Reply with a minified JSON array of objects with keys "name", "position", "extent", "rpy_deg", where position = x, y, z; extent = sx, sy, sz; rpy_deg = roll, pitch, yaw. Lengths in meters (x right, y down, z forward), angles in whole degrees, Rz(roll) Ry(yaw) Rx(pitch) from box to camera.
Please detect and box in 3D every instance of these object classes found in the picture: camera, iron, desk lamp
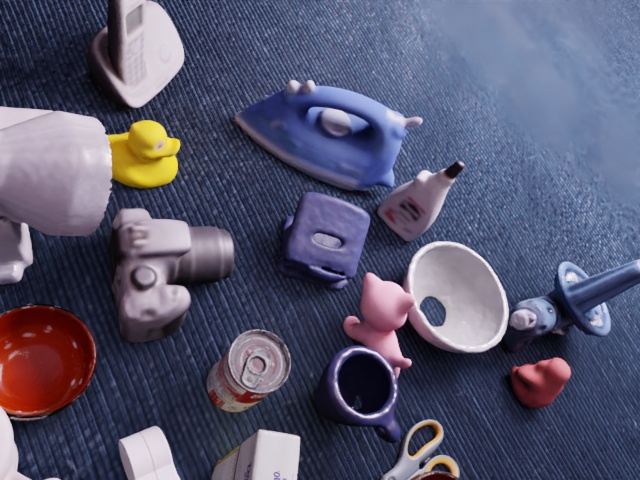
[{"name":"camera","position":[-0.166,0.030,0.660],"extent":[0.137,0.100,0.143],"rpy_deg":[-3,65,-28]},{"name":"iron","position":[0.015,-0.173,0.838],"extent":[0.259,0.141,0.118],"rpy_deg":[17,57,-17]},{"name":"desk lamp","position":[-0.317,-0.036,0.551],"extent":[0.204,0.213,0.118],"rpy_deg":[-8,67,-30]}]

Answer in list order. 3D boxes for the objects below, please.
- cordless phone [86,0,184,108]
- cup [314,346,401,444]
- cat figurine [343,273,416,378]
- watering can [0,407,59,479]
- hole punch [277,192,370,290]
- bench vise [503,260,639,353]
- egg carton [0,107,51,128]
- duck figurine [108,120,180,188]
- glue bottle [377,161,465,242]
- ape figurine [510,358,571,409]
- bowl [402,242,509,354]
[{"name":"cordless phone","position":[-0.231,-0.277,0.746],"extent":[0.094,0.184,0.148],"rpy_deg":[32,54,-7]},{"name":"cup","position":[0.041,0.192,0.677],"extent":[0.092,0.094,0.117],"rpy_deg":[-29,78,-35]},{"name":"cat figurine","position":[0.083,0.110,0.730],"extent":[0.067,0.117,0.127],"rpy_deg":[-3,65,-27]},{"name":"watering can","position":[-0.292,0.173,0.458],"extent":[0.173,0.193,0.101],"rpy_deg":[13,58,-20]},{"name":"hole punch","position":[0.007,0.003,0.768],"extent":[0.109,0.091,0.101],"rpy_deg":[17,57,-17]},{"name":"bench vise","position":[0.375,0.095,0.821],"extent":[0.208,0.219,0.121],"rpy_deg":[-31,80,-36]},{"name":"egg carton","position":[-0.356,-0.097,0.655],"extent":[0.151,0.069,0.107],"rpy_deg":[-3,65,-28]},{"name":"duck figurine","position":[-0.226,-0.117,0.721],"extent":[0.105,0.086,0.077],"rpy_deg":[11,59,-21]},{"name":"glue bottle","position":[0.153,-0.064,0.827],"extent":[0.078,0.173,0.037],"rpy_deg":[41,53,0]},{"name":"ape figurine","position":[0.319,0.196,0.816],"extent":[0.078,0.092,0.076],"rpy_deg":[23,55,-13]},{"name":"bowl","position":[0.179,0.090,0.815],"extent":[0.168,0.074,0.167],"rpy_deg":[12,59,-20]}]
